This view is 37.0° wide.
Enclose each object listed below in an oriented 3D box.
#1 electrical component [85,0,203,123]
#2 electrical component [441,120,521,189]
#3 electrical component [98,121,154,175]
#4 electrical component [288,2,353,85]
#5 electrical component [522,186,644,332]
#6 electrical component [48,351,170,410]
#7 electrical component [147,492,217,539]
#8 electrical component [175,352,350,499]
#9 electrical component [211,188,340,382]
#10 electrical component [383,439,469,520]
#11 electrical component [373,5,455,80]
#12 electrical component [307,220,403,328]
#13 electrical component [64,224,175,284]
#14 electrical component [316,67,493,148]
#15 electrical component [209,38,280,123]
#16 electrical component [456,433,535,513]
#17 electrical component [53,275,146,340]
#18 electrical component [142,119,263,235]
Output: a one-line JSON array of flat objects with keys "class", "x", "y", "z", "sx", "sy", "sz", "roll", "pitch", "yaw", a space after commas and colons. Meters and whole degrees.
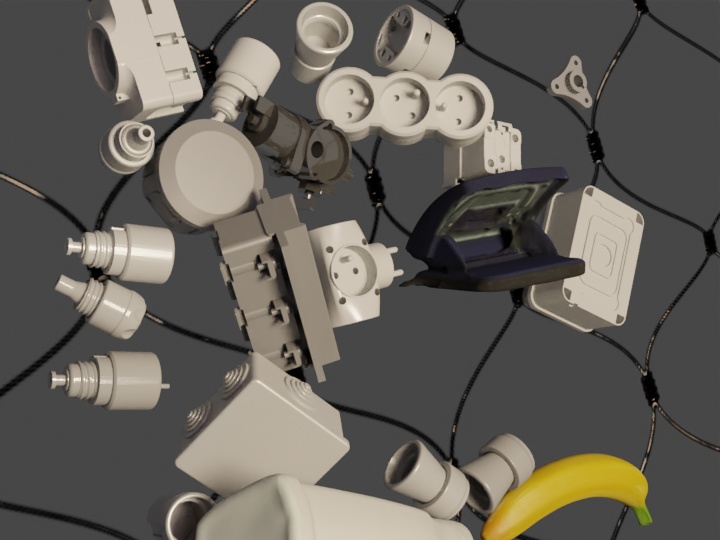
[{"class": "electrical component", "x": -0.160, "y": -0.155, "z": 0.772, "sx": 0.056, "sy": 0.050, "sz": 0.089, "roll": -19, "pitch": 92, "yaw": -32}, {"class": "electrical component", "x": 0.104, "y": -0.095, "z": 0.914, "sx": 0.042, "sy": 0.064, "sz": 0.081, "roll": 6, "pitch": 78, "yaw": -31}, {"class": "electrical component", "x": -0.160, "y": -0.088, "z": 0.754, "sx": 0.035, "sy": 0.061, "sz": 0.035, "roll": 6, "pitch": 79, "yaw": -30}, {"class": "electrical component", "x": -0.034, "y": -0.174, "z": 0.842, "sx": 0.044, "sy": 0.065, "sz": 0.044, "roll": 5, "pitch": 72, "yaw": -14}, {"class": "electrical component", "x": 0.199, "y": -0.009, "z": 0.960, "sx": 0.078, "sy": 0.057, "sz": 0.113, "roll": 25, "pitch": 70, "yaw": -26}, {"class": "electrical component", "x": -0.172, "y": 0.075, "z": 0.732, "sx": 0.078, "sy": 0.040, "sz": 0.040, "roll": 4, "pitch": 80, "yaw": -31}, {"class": "electrical component", "x": -0.123, "y": 0.173, "z": 0.742, "sx": 0.040, "sy": 0.046, "sz": 0.040, "roll": 5, "pitch": 79, "yaw": -30}, {"class": "electrical component", "x": -0.069, "y": 0.118, "z": 0.760, "sx": 0.100, "sy": 0.048, "sz": 0.099, "roll": 39, "pitch": 105, "yaw": -20}, {"class": "electrical component", "x": -0.061, "y": 0.015, "z": 0.767, "sx": 0.063, "sy": 0.078, "sz": 0.121, "roll": -17, "pitch": 126, "yaw": -6}, {"class": "electrical component", "x": 0.053, "y": 0.167, "z": 0.851, "sx": 0.055, "sy": 0.045, "sz": 0.045, "roll": 38, "pitch": 65, "yaw": -21}, {"class": "electrical component", "x": 0.046, "y": -0.186, "z": 0.901, "sx": 0.047, "sy": 0.055, "sz": 0.055, "roll": 20, "pitch": 72, "yaw": -31}, {"class": "electrical component", "x": 0.000, "y": 0.000, "z": 0.846, "sx": 0.079, "sy": 0.044, "sz": 0.077, "roll": -14, "pitch": 89, "yaw": -32}, {"class": "electrical component", "x": -0.166, "y": -0.013, "z": 0.751, "sx": 0.078, "sy": 0.040, "sz": 0.040, "roll": 6, "pitch": 79, "yaw": -30}, {"class": "electrical component", "x": 0.035, "y": -0.127, "z": 0.872, "sx": 0.138, "sy": 0.073, "sz": 0.052, "roll": 4, "pitch": 86, "yaw": 0}, {"class": "electrical component", "x": -0.092, "y": -0.140, "z": 0.817, "sx": 0.040, "sy": 0.040, "sz": 0.078, "roll": 36, "pitch": 65, "yaw": -21}, {"class": "electrical component", "x": 0.111, "y": 0.166, "z": 0.886, "sx": 0.055, "sy": 0.045, "sz": 0.045, "roll": -34, "pitch": 100, "yaw": -31}, {"class": "electrical component", "x": -0.181, "y": 0.022, "z": 0.740, "sx": 0.061, "sy": 0.035, "sz": 0.035, "roll": 29, "pitch": 68, "yaw": -22}, {"class": "electrical component", "x": -0.116, "y": -0.066, "z": 0.784, "sx": 0.080, "sy": 0.051, "sz": 0.080, "roll": 6, "pitch": 79, "yaw": -30}]
